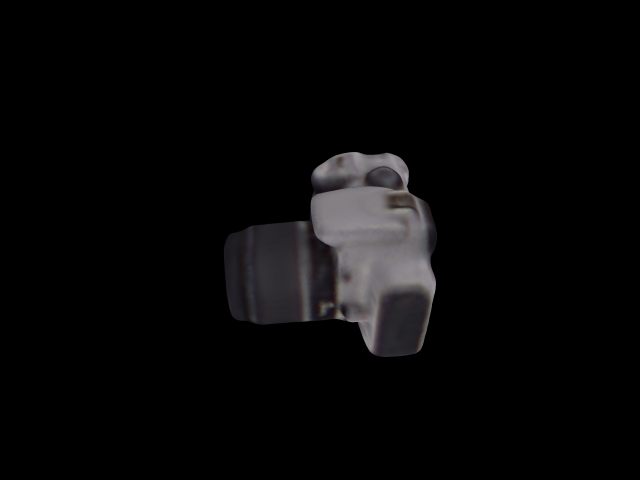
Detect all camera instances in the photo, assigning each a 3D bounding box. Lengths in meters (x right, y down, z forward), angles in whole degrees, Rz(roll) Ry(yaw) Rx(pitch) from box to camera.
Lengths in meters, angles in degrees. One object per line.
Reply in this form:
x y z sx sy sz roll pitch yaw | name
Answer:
0.004 0.001 0.400 0.137 0.101 0.143 -4 46 -4 | camera
